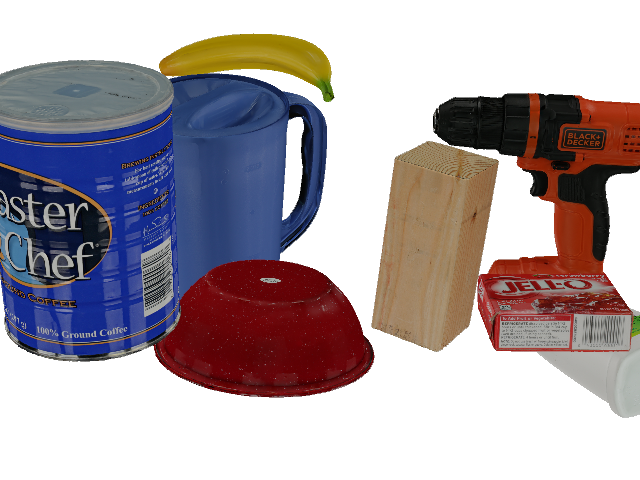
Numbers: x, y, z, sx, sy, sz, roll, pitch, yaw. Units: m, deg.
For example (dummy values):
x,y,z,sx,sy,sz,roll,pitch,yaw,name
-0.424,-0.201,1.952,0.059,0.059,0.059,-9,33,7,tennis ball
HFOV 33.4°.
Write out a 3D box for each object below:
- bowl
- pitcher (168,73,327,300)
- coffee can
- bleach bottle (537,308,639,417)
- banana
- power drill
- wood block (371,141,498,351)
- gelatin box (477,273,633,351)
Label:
x,y,z,sx,sy,sz,roll,pitch,yaw,name
-0.039,0.054,0.772,0.162,0.055,0.162,4,18,-1,bowl
-0.084,-0.021,0.964,0.149,0.243,0.144,11,33,16,pitcher
-0.131,-0.019,0.596,0.103,0.140,0.103,1,26,-1,coffee can
0.242,0.085,1.046,0.102,0.068,0.251,-15,23,-25,bleach bottle
-0.069,-0.187,1.102,0.198,0.037,0.069,10,44,20,banana
0.181,-0.032,0.891,0.184,0.188,0.057,4,29,5,power drill
0.127,0.006,1.196,0.090,0.206,0.090,19,26,26,wood block
0.151,0.045,0.699,0.089,0.030,0.073,0,18,1,gelatin box
